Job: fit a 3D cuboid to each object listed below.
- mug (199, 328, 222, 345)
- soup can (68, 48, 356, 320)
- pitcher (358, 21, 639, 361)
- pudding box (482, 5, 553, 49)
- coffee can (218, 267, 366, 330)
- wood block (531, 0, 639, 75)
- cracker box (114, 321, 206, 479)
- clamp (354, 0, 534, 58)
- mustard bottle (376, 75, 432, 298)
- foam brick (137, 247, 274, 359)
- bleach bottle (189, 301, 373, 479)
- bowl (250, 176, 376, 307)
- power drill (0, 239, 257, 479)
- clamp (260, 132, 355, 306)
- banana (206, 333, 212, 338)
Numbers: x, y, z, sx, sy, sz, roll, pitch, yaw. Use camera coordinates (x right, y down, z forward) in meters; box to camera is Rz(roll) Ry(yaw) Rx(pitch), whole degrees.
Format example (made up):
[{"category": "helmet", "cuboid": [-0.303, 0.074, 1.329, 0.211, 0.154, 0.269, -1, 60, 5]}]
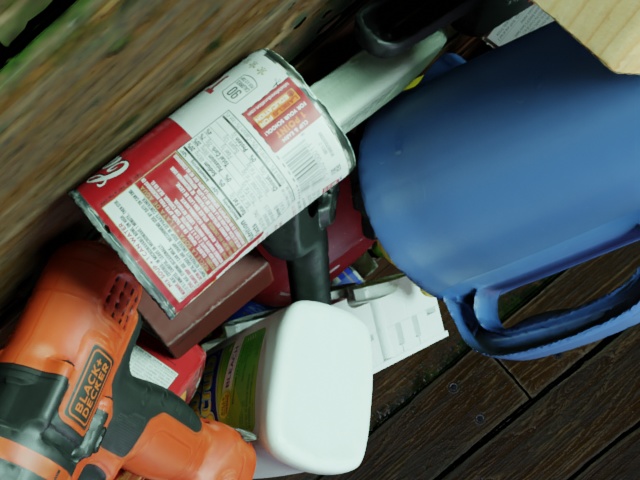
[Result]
[{"category": "mug", "cuboid": [-0.098, 0.119, 0.883, 0.082, 0.093, 0.117, -34, -145, 21]}, {"category": "soup can", "cuboid": [-0.044, -0.024, 0.448, 0.102, 0.068, 0.068, -39, 172, -8]}, {"category": "pitcher", "cuboid": [0.144, -0.046, 0.538, 0.243, 0.149, 0.144, -23, -162, 48]}, {"category": "pudding box", "cuboid": [0.159, -0.168, 0.658, 0.089, 0.039, 0.114, -45, 174, -35]}, {"category": "coffee can", "cuboid": [-0.028, 0.088, 0.983, 0.140, 0.103, 0.103, -35, 170, -34]}, {"category": "wood block", "cuboid": [0.153, -0.165, 0.372, 0.090, 0.090, 0.206, -11, 143, -54]}, {"category": "cracker box", "cuboid": [-0.162, 0.159, 0.629, 0.164, 0.072, 0.213, -59, 178, 37]}, {"category": "clamp", "cuboid": [0.088, -0.139, 0.529, 0.164, 0.036, 0.210, -44, 172, 5]}, {"category": "mustard bottle", "cuboid": [0.084, -0.028, 0.761, 0.096, 0.058, 0.192, -29, 141, -24]}, {"category": "foam brick", "cuboid": [-0.073, 0.024, 0.628, 0.078, 0.051, 0.053, -39, 169, -10]}, {"category": "bleach bottle", "cuboid": [-0.061, 0.119, 0.705, 0.251, 0.068, 0.102, -31, -134, 52]}, {"category": "bowl", "cuboid": [-0.005, 0.001, 0.797, 0.162, 0.055, 0.162, -38, 172, -7]}, {"category": "power drill", "cuboid": [-0.104, 0.119, 0.508, 0.184, 0.057, 0.187, -69, 151, -26]}, {"category": "clamp", "cuboid": [-0.009, -0.013, 0.612, 0.039, 0.120, 0.171, 4, 178, 15]}, {"category": "banana", "cuboid": [-0.156, 0.128, 0.794, 0.197, 0.037, 0.069, -44, 149, -10]}]
